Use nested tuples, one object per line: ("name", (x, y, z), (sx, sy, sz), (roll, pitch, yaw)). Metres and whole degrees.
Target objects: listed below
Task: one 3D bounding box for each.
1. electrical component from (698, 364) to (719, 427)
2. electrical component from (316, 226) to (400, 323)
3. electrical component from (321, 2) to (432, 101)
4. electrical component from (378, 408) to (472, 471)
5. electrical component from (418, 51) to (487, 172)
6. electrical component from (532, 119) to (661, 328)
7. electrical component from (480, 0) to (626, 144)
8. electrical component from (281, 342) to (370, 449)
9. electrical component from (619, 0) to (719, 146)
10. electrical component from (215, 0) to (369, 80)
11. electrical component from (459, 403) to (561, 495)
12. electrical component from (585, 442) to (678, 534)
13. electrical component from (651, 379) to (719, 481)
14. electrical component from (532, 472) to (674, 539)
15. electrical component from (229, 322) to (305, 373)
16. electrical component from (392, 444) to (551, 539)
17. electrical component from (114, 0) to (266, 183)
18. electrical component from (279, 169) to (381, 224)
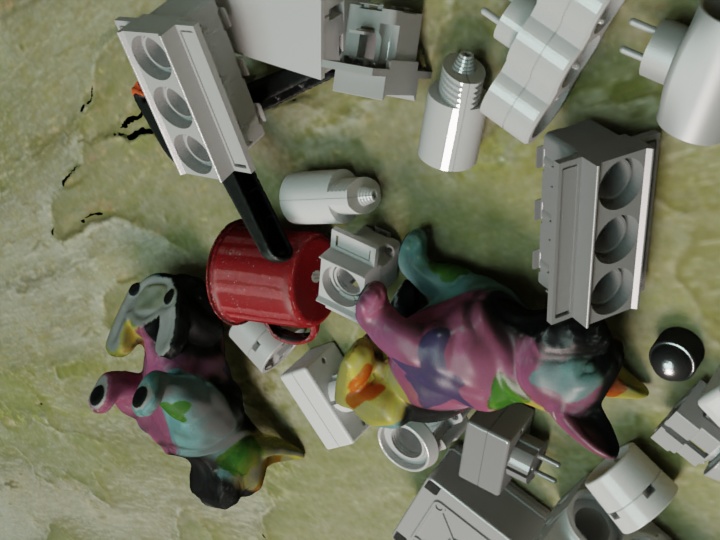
("electrical component", (0.270, 0.086, 0.709), (0.096, 0.062, 0.061), (46, 137, 3))
("electrical component", (0.000, 0.000, 0.866), (0.042, 0.064, 0.081), (25, 132, 22))
("electrical component", (0.015, -0.152, 0.747), (0.042, 0.081, 0.063), (17, 106, 29))
("electrical component", (0.052, 0.136, 0.924), (0.058, 0.057, 0.078), (54, 137, -5))
("electrical component", (0.067, -0.114, 0.748), (0.043, 0.043, 0.081), (27, 132, 22))
("electrical component", (0.153, -0.033, 0.715), (0.063, 0.079, 0.121), (45, 147, 50))
("electrical component", (0.110, -0.152, 0.680), (0.074, 0.052, 0.138), (38, 136, 12))
("electrical component", (-0.015, 0.109, 0.966), (0.076, 0.047, 0.083), (-23, 103, 45))
("electrical component", (0.193, -0.125, 0.638), (0.079, 0.044, 0.077), (29, 133, 20))
("electrical component", (-0.053, -0.240, 0.744), (0.105, 0.060, 0.186), (22, 130, 26))
("electrical component", (0.128, 0.150, 0.879), (0.077, 0.047, 0.065), (24, 131, 24))
("electrical component", (0.206, 0.165, 0.823), (0.047, 0.055, 0.055), (48, 137, 6))
("electrical component", (0.246, 0.116, 0.761), (0.055, 0.048, 0.066), (40, 148, 14))
("electrical component", (0.212, 0.244, 0.847), (0.150, 0.089, 0.061), (40, 136, 9))
("electrical component", (-0.086, 0.058, 0.985), (0.047, 0.055, 0.055), (43, 137, 12))
("electrical component", (0.098, 0.227, 0.951), (0.109, 0.056, 0.108), (36, 135, 13))
("electrical component", (-0.118, -0.133, 0.783), (0.079, 0.063, 0.121), (13, 137, 35))
("electrical component", (-0.020, -0.058, 0.857), (0.081, 0.043, 0.043), (1, 119, 38))
